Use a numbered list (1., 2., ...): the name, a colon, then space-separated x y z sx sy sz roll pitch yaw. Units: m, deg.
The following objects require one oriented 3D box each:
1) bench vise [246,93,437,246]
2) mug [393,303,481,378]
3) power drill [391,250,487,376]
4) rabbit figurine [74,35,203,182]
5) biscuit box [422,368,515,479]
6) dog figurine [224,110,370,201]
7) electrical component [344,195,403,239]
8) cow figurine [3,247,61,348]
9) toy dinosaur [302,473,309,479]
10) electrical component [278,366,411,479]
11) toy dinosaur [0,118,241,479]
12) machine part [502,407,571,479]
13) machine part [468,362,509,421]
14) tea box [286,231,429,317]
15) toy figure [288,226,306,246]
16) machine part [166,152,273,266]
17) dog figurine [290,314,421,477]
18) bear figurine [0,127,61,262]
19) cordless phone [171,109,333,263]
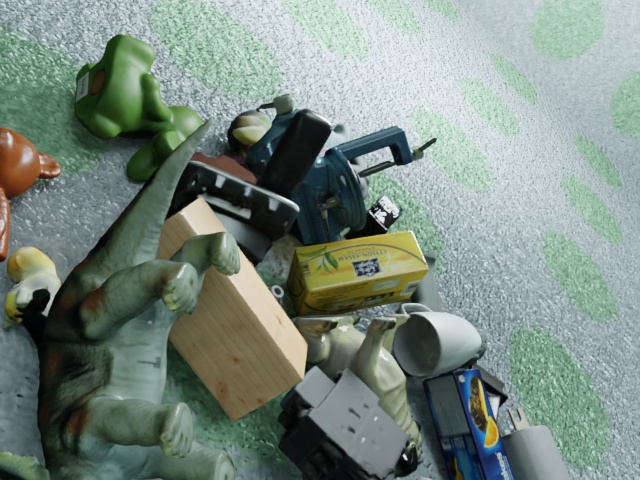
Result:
1. bench vise: 0.028 -0.106 0.733 0.241 0.129 0.223 -21 97 -13
2. mug: 0.155 0.130 0.720 0.107 0.080 0.110 7 30 -37
3. power drill: 0.148 0.108 0.824 0.232 0.086 0.207 10 45 -33
4. rabbit figurine: -0.222 -0.163 0.718 0.170 0.121 0.159 22 45 -47
5. biscuit box: 0.203 0.276 0.709 0.063 0.059 0.202 3 65 -41
6. dog figurine: -0.047 -0.117 0.836 0.219 0.108 0.191 -3 61 -37
7. electrical component: 0.099 -0.035 0.910 0.048 0.075 0.119 44 43 -1
8. cow figurine: -0.244 0.084 0.516 0.167 0.068 0.098 36 45 -9
9. toy dinosaur: 0.082 0.397 0.486 0.198 0.105 0.471 2 53 -40
10. electrical component: 0.022 0.197 0.557 0.134 0.058 0.115 42 23 8
11. toy dinosaur: -0.171 0.094 0.436 0.131 0.192 0.405 59 27 -60
12. machine part: 0.317 0.354 0.752 0.079 0.079 0.243 12 50 -33
13. machine part: 0.251 0.251 0.818 0.084 0.039 0.139 43 37 -10
14. tea box: 0.047 0.049 0.727 0.170 0.098 0.068 -7 59 -18
15. toy figure: 0.000 -0.004 0.811 0.154 0.058 0.064 46 45 -6
16. machine part: -0.133 -0.040 0.727 0.179 0.056 0.179 22 45 -24
17. dog figurine: 0.036 0.187 0.660 0.121 0.173 0.190 7 82 -58
18. bear figurine: -0.331 -0.056 0.517 0.120 0.132 0.196 31 47 -19
19. cordless phone: -0.078 -0.080 0.618 0.146 0.184 0.089 24 23 -21
